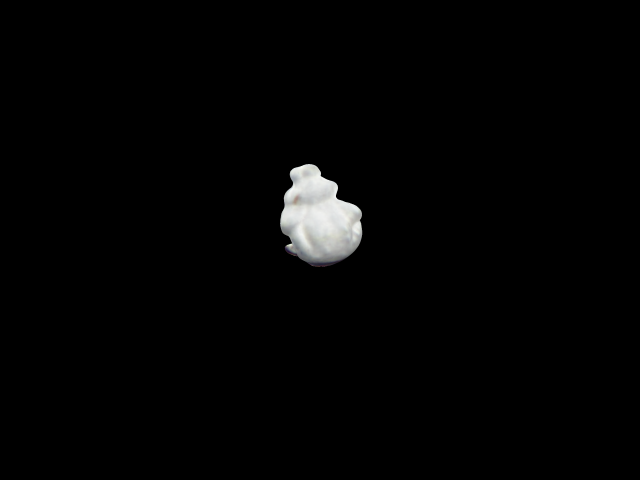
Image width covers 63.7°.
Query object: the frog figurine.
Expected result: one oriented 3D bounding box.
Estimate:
[{"bbox_3d":[0.003,-0.043,0.850,0.137,0.156,0.125,-2,28,-3],"label":"frog figurine"}]
